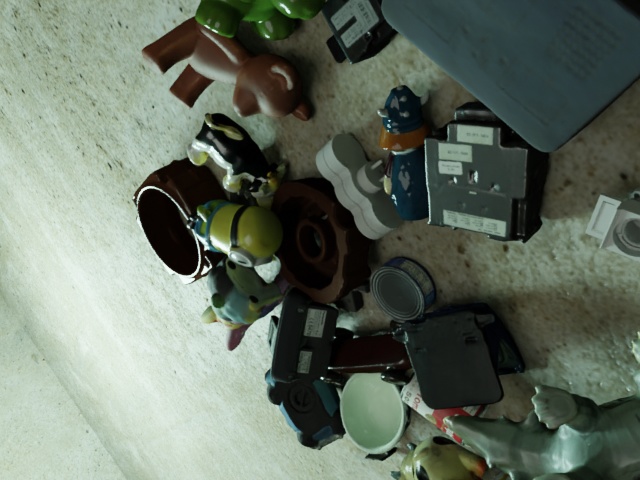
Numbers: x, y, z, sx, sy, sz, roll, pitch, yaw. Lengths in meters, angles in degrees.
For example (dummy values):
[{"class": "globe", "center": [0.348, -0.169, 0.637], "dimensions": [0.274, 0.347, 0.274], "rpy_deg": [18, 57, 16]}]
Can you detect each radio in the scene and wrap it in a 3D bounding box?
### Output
[{"class": "radio", "center": [0.169, -0.194, 0.468], "dimensions": [0.230, 0.073, 0.131], "rpy_deg": [46, 140, 15]}]

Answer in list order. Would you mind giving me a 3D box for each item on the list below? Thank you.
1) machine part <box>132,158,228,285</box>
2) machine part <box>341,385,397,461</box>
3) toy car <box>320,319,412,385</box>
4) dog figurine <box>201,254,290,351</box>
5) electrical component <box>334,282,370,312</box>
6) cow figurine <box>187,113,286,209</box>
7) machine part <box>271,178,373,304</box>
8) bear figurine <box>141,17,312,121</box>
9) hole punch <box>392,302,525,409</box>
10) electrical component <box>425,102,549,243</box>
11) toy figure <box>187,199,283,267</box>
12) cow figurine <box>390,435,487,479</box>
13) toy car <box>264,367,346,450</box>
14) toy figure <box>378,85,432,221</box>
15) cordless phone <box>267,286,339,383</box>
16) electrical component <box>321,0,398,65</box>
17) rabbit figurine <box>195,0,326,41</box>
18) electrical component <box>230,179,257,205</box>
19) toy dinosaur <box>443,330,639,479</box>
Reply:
[{"class": "machine part", "center": [-0.243, -0.029, 0.973], "dimensions": [0.201, 0.087, 0.201], "rpy_deg": [-28, 94, 48]}, {"class": "machine part", "center": [0.085, 0.309, 0.905], "dimensions": [0.084, 0.039, 0.138], "rpy_deg": [-8, 108, 41]}, {"class": "toy car", "center": [0.071, 0.169, 0.792], "dimensions": [0.053, 0.089, 0.202], "rpy_deg": [25, 152, -30]}, {"class": "dog figurine", "center": [-0.143, 0.111, 0.904], "dimensions": [0.108, 0.191, 0.219], "rpy_deg": [43, 123, 7]}, {"class": "electrical component", "center": [0.040, 0.079, 0.811], "dimensions": [0.094, 0.021, 0.063], "rpy_deg": [7, 120, 42]}, {"class": "cow figurine", "center": [-0.106, -0.113, 0.778], "dimensions": [0.167, 0.068, 0.098], "rpy_deg": [39, 150, -10]}, {"class": "machine part", "center": [-0.002, -0.002, 0.755], "dimensions": [0.180, 0.056, 0.179], "rpy_deg": [22, 121, 43]}, {"class": "bear figurine", "center": [-0.114, -0.207, 0.705], "dimensions": [0.196, 0.132, 0.120], "rpy_deg": [44, 175, 20]}, {"class": "hole punch", "center": [0.178, 0.136, 0.666], "dimensions": [0.142, 0.092, 0.115], "rpy_deg": [-21, 85, 43]}, {"class": "electrical component", "center": [0.171, -0.072, 0.556], "dimensions": [0.115, 0.058, 0.134], "rpy_deg": [16, 125, 36]}, {"class": "toy figure", "center": [-0.130, -0.019, 0.794], "dimensions": [0.180, 0.082, 0.089], "rpy_deg": [25, 122, 45]}, {"class": "cow figurine", "center": [0.168, 0.339, 0.781], "dimensions": [0.127, 0.085, 0.194], "rpy_deg": [28, 155, 26]}, {"class": "toy car", "center": [-0.013, 0.267, 0.924], "dimensions": [0.109, 0.103, 0.161], "rpy_deg": [-35, 84, 13]}, {"class": "toy figure", "center": [0.098, -0.098, 0.607], "dimensions": [0.058, 0.064, 0.154], "rpy_deg": [20, 130, 53]}, {"class": "cordless phone", "center": [-0.047, 0.133, 0.864], "dimensions": [0.184, 0.089, 0.146], "rpy_deg": [-149, 68, -70]}, {"class": "electrical component", "center": [0.039, -0.236, 0.589], "dimensions": [0.119, 0.048, 0.074], "rpy_deg": [-20, 99, 48]}, {"class": "rabbit figurine", "center": [-0.042, -0.291, 0.583], "dimensions": [0.170, 0.121, 0.159], "rpy_deg": [32, 114, 46]}, {"class": "electrical component", "center": [-0.118, -0.056, 0.862], "dimensions": [0.078, 0.045, 0.102], "rpy_deg": [34, 135, 22]}, {"class": "toy dinosaur", "center": [0.317, 0.173, 0.509], "dimensions": [0.405, 0.192, 0.131], "rpy_deg": [-28, 56, 24]}]
